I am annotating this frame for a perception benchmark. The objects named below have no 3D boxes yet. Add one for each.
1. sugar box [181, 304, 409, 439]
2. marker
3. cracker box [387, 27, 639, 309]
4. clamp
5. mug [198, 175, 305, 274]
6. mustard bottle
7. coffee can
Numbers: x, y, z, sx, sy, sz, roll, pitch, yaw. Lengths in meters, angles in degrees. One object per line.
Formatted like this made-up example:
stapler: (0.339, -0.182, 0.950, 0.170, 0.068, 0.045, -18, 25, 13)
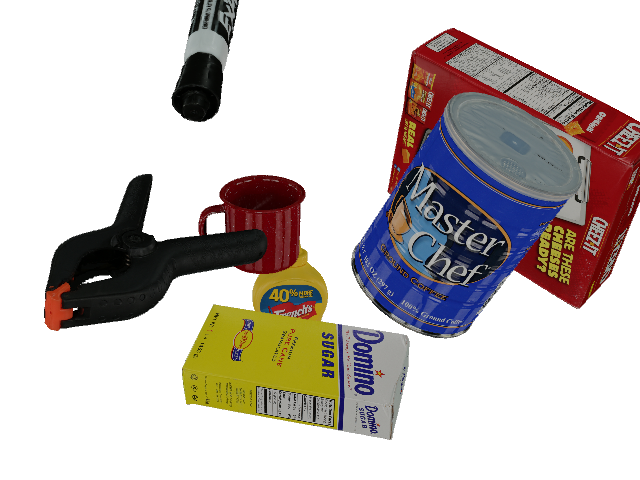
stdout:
sugar box: (-0.018, 0.107, 0.893, 0.176, 0.048, 0.093, 6, 35, 11)
marker: (-0.045, -0.093, 0.449, 0.020, 0.121, 0.020, 2, -43, 2)
cracker box: (0.170, -0.066, 0.928, 0.214, 0.164, 0.072, 33, 49, 25)
clamp: (-0.133, 0.005, 0.739, 0.120, 0.039, 0.171, 27, 34, 31)
mug: (-0.075, -0.015, 1.167, 0.117, 0.081, 0.093, -6, 29, -13)
mustard bottle: (-0.039, 0.085, 1.364, 0.096, 0.192, 0.058, -1, 20, -8)
coffee can: (0.098, -0.016, 0.738, 0.102, 0.140, 0.103, 21, 36, -16)
